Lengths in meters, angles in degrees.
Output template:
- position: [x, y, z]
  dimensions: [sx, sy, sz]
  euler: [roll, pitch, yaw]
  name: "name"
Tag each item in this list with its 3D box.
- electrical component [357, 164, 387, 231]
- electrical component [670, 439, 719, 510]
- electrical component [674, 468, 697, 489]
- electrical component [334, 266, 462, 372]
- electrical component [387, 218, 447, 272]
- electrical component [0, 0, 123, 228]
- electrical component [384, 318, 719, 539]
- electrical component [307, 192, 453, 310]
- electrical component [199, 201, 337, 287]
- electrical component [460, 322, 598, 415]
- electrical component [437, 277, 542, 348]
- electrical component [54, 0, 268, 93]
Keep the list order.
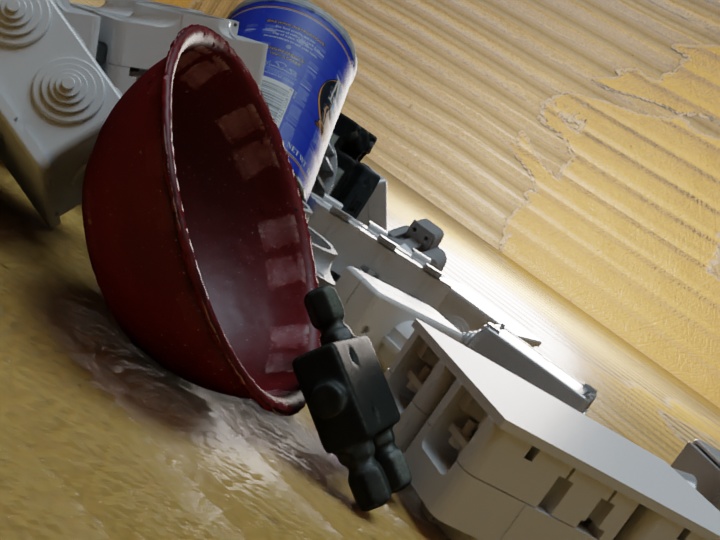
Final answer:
- position: [-0.019, -0.043, 0.953]
  dimensions: [0.076, 0.083, 0.047]
  euler: [-11, 28, -20]
  name: "electrical component"
- position: [0.266, 0.175, 0.797]
  dimensions: [0.061, 0.061, 0.096]
  euler: [33, 8, -10]
  name: "electrical component"
- position: [0.199, 0.149, 0.762]
  dimensions: [0.065, 0.044, 0.044]
  euler: [29, 8, 1]
  name: "electrical component"
- position: [0.026, 0.046, 0.650]
  dimensions: [0.083, 0.047, 0.076]
  euler: [27, 10, -42]
  name: "electrical component"
- position: [0.033, -0.003, 0.906]
  dimensions: [0.058, 0.078, 0.057]
  euler: [38, 27, 19]
  name: "electrical component"
- position: [-0.146, -0.077, 0.486]
  dimensions: [0.099, 0.048, 0.099]
  euler: [54, -19, 4]
  name: "electrical component"
- position: [0.099, 0.108, 0.524]
  dimensions: [0.186, 0.060, 0.105]
  euler: [30, 9, -26]
  name: "electrical component"
- position: [0.000, 0.000, 0.769]
  dimensions: [0.121, 0.063, 0.078]
  euler: [31, 8, -19]
  name: "electrical component"
- position: [-0.081, -0.025, 0.602]
  dimensions: [0.105, 0.060, 0.186]
  euler: [32, 8, -17]
  name: "electrical component"
- position: [0.097, 0.078, 0.700]
  dimensions: [0.096, 0.061, 0.062]
  euler: [36, 8, 15]
  name: "electrical component"
- position: [0.093, 0.051, 0.890]
  dimensions: [0.100, 0.048, 0.100]
  euler: [37, 8, 23]
  name: "electrical component"
- position: [-0.158, -0.126, 0.605]
  dimensions: [0.186, 0.060, 0.105]
  euler: [3, 16, -31]
  name: "electrical component"
